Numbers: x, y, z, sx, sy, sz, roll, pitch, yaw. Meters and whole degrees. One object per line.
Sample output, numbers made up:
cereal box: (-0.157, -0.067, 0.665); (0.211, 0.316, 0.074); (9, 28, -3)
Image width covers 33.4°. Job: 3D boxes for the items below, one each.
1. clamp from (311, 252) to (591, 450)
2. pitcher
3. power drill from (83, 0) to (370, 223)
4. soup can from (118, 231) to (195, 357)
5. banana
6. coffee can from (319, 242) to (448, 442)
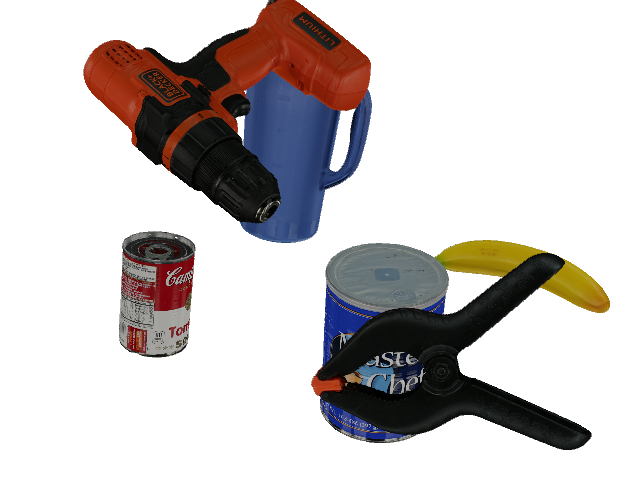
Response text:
clamp: (0.084, 0.087, 0.662); (0.171, 0.120, 0.039); (-18, -6, 11)
pitcher: (-0.033, -0.122, 1.407); (0.144, 0.243, 0.149); (-2, 24, -23)
power drill: (-0.050, -0.103, 0.781); (0.184, 0.057, 0.187); (43, 48, 20)
soup can: (-0.156, 0.051, 1.011); (0.068, 0.102, 0.068); (6, 22, -3)
banana: (0.205, 0.033, 1.097); (0.198, 0.037, 0.069); (11, 47, 26)
coffee can: (0.053, 0.087, 0.920); (0.103, 0.140, 0.103); (2, 29, -1)
